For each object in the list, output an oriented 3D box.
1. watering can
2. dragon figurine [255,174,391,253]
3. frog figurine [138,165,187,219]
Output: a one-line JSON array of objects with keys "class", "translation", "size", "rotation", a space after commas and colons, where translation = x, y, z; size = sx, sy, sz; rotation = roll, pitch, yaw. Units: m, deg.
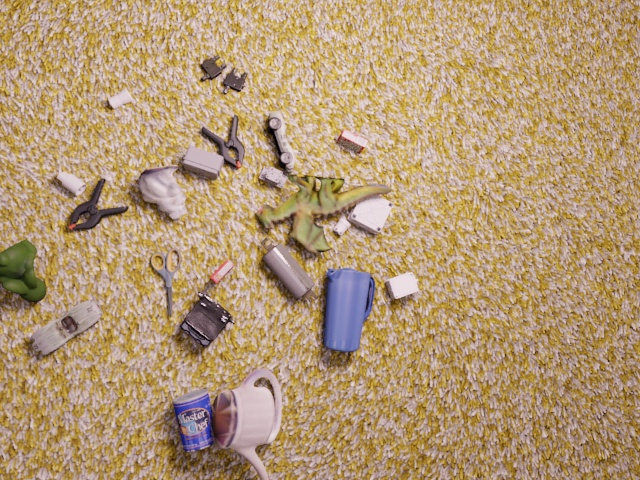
[{"class": "watering can", "translation": [-0.201, 0.542, 1.449], "size": [0.223, 0.103, 0.351], "rotation": [14, 73, -41]}, {"class": "dragon figurine", "translation": [0.005, -0.080, 1.593], "size": [0.410, 0.122, 0.242], "rotation": [8, 92, 1]}, {"class": "frog figurine", "translation": [-0.466, -0.136, 1.525], "size": [0.137, 0.123, 0.159], "rotation": [-8, 94, 23]}]
